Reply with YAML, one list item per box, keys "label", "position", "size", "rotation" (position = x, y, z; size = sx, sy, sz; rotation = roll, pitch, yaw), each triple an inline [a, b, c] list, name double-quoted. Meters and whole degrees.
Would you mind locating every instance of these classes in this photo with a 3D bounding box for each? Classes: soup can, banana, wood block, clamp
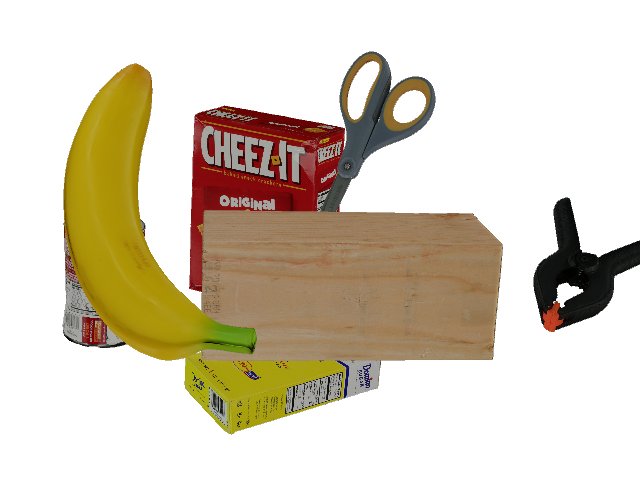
- label: "soup can"
  position: [-0.187, 0.033, 0.916]
  size: [0.068, 0.102, 0.068]
  rotation: [6, 20, -2]
- label: "banana"
  position: [-0.095, -0.011, 0.537]
  size: [0.069, 0.198, 0.037]
  rotation: [-13, -34, -18]
- label: "wood block"
  position: [0.017, 0.032, 0.776]
  size: [0.206, 0.090, 0.091]
  rotation: [1, 15, -6]
- label: "clamp"
  position: [0.263, 0.022, 1.097]
  size: [0.120, 0.039, 0.171]
  rotation: [28, 51, 32]

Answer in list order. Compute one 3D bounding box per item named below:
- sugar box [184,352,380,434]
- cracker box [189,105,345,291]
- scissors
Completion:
- label: "sugar box"
  position: [-0.037, 0.131, 1.066]
  size: [0.175, 0.048, 0.093]
  rotation: [-15, 32, -30]
- label: "cracker box"
  position: [-0.065, -0.033, 1.215]
  size: [0.164, 0.214, 0.072]
  rotation: [13, 22, 26]
- label: "scissors"
  position: [0.045, -0.070, 0.950]
  size: [0.096, 0.202, 0.016]
  rotation: [7, -8, 18]
